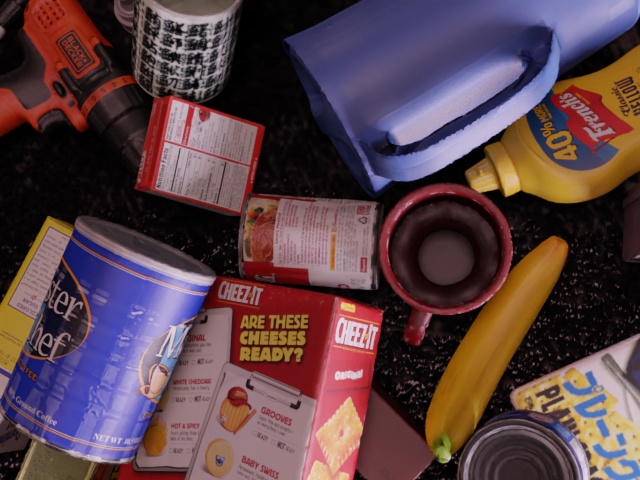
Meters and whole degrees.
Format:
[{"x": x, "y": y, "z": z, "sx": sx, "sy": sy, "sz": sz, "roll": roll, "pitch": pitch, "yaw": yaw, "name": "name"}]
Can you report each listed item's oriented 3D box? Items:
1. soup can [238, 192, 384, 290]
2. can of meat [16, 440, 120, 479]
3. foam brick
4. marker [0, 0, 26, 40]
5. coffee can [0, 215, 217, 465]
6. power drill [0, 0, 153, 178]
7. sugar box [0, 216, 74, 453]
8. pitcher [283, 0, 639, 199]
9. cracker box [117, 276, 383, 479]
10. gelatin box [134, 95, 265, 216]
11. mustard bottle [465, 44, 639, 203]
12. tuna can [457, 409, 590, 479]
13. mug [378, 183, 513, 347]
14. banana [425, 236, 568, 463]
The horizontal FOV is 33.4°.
[{"x": -0.005, "y": 0.001, "z": 0.800, "sx": 0.102, "sy": 0.068, "sz": 0.068, "roll": 4, "pitch": 83, "yaw": 6, "name": "soup can"}, {"x": -0.187, "y": 0.182, "z": 0.791, "sx": 0.057, "sy": 0.084, "sz": 0.102, "roll": 21, "pitch": 85, "yaw": 9, "name": "can of meat"}, {"x": 0.044, "y": 0.146, "z": 0.785, "sx": 0.078, "sy": 0.051, "sz": 0.053, "roll": 44, "pitch": 91, "yaw": 10, "name": "foam brick"}, {"x": -0.285, "y": -0.153, "z": 0.877, "sx": 0.020, "sy": 0.020, "sz": 0.121, "roll": 41, "pitch": 89, "yaw": 10, "name": "marker"}, {"x": -0.145, "y": 0.067, "z": 0.732, "sx": 0.103, "sy": 0.102, "sz": 0.140, "roll": 25, "pitch": 93, "yaw": 9, "name": "coffee can"}, {"x": -0.226, "y": -0.082, "z": 0.843, "sx": 0.187, "sy": 0.057, "sz": 0.184, "roll": -35, "pitch": 77, "yaw": -1, "name": "power drill"}, {"x": -0.215, "y": 0.073, "z": 0.803, "sx": 0.048, "sy": 0.093, "sz": 0.176, "roll": 29, "pitch": 87, "yaw": 10, "name": "sugar box"}, {"x": 0.108, "y": -0.139, "z": 0.771, "sx": 0.243, "sy": 0.145, "sz": 0.149, "roll": -30, "pitch": 81, "yaw": -1, "name": "pitcher"}, {"x": -0.055, "y": 0.138, "z": 0.760, "sx": 0.164, "sy": 0.072, "sz": 0.213, "roll": 7, "pitch": 83, "yaw": 36, "name": "cracker box"}, {"x": -0.091, "y": -0.063, "z": 0.813, "sx": 0.089, "sy": 0.030, "sz": 0.073, "roll": 15, "pitch": 83, "yaw": -34, "name": "gelatin box"}, {"x": 0.198, "y": -0.079, "z": 0.787, "sx": 0.191, "sy": 0.058, "sz": 0.096, "roll": -23, "pitch": 59, "yaw": 5, "name": "mustard bottle"}, {"x": 0.137, "y": 0.160, "z": 0.721, "sx": 0.086, "sy": 0.033, "sz": 0.086, "roll": 0, "pitch": 89, "yaw": 22, "name": "tuna can"}, {"x": 0.087, "y": 0.022, "z": 0.779, "sx": 0.093, "sy": 0.081, "sz": 0.117, "roll": 18, "pitch": 85, "yaw": 8, "name": "mug"}, {"x": 0.124, "y": 0.084, "z": 0.772, "sx": 0.037, "sy": 0.070, "sz": 0.197, "roll": 37, "pitch": 65, "yaw": -10, "name": "banana"}]
